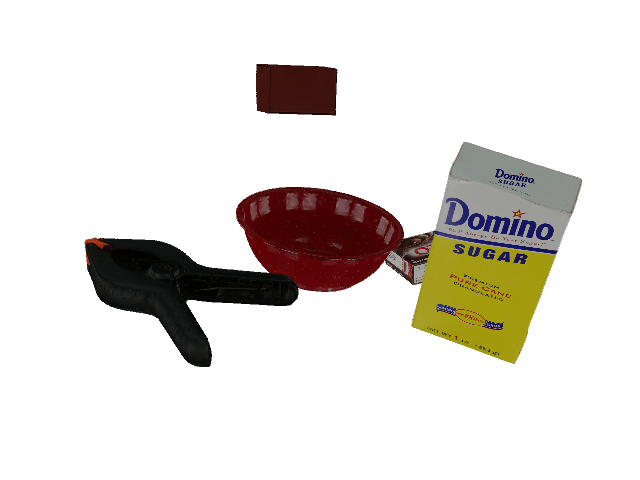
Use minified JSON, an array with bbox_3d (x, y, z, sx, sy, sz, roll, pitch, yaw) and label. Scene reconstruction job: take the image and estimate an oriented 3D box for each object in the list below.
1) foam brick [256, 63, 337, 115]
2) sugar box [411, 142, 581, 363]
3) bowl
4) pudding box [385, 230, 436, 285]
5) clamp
[{"bbox_3d":[-0.026,-0.163,1.153,0.078,0.051,0.053,-1,12,-18],"label":"foam brick"},{"bbox_3d":[0.131,0.014,0.822,0.093,0.048,0.176,19,-41,11],"label":"sugar box"},{"bbox_3d":[-0.003,0.004,1.023,0.162,0.055,0.162,7,24,-3],"label":"bowl"},{"bbox_3d":[0.165,0.023,1.604,0.113,0.039,0.090,-16,26,-20],"label":"pudding box"},{"bbox_3d":[-0.105,0.033,0.815,0.172,0.039,0.120,29,32,33],"label":"clamp"}]
